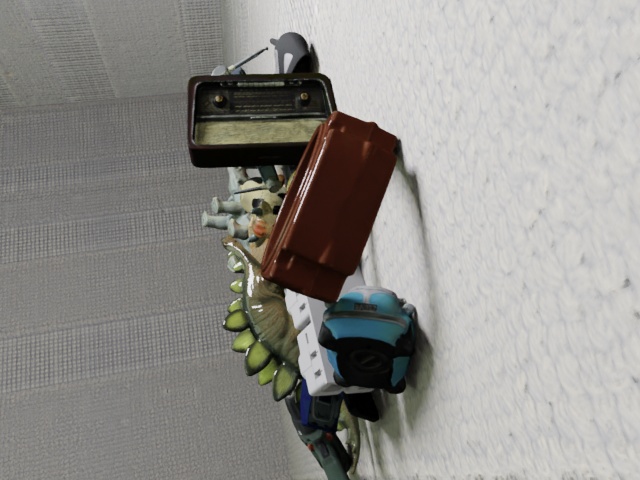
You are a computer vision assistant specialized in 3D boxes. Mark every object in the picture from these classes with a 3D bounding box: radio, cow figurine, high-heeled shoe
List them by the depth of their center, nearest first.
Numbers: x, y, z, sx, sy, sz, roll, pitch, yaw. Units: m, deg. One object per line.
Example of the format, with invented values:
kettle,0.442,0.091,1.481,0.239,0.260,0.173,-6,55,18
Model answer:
radio,-0.089,-0.186,0.834,0.073,0.230,0.131,116,149,-70
cow figurine,-0.088,-0.053,0.954,0.195,0.127,0.085,46,133,48
high-heeled shoe,-0.046,-0.263,0.995,0.145,0.086,0.248,46,154,45

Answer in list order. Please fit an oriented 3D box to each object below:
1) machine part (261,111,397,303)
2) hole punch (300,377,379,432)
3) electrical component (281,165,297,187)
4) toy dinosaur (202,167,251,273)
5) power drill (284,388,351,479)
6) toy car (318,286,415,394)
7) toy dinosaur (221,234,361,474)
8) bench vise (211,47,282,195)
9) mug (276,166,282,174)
machine part,0.003,-0.035,0.625,0.201,0.087,0.201,166,124,-79
hole punch,0.021,0.233,0.829,0.142,0.092,0.116,38,-152,-51
electrical component,-0.042,-0.145,1.066,0.134,0.058,0.115,97,159,-55
toy dinosaur,-0.153,-0.022,1.280,0.405,0.192,0.131,57,138,35
power drill,0.011,0.411,1.012,0.207,0.086,0.231,45,165,55
toy car,0.063,0.109,0.643,0.161,0.109,0.103,77,-159,-46
toy dinosaur,-0.046,0.176,0.955,0.471,0.198,0.105,49,170,14
bench vise,-0.117,-0.189,0.952,0.223,0.129,0.241,80,171,-55
mug,-0.089,-0.179,1.176,0.081,0.110,0.107,-117,8,-46
